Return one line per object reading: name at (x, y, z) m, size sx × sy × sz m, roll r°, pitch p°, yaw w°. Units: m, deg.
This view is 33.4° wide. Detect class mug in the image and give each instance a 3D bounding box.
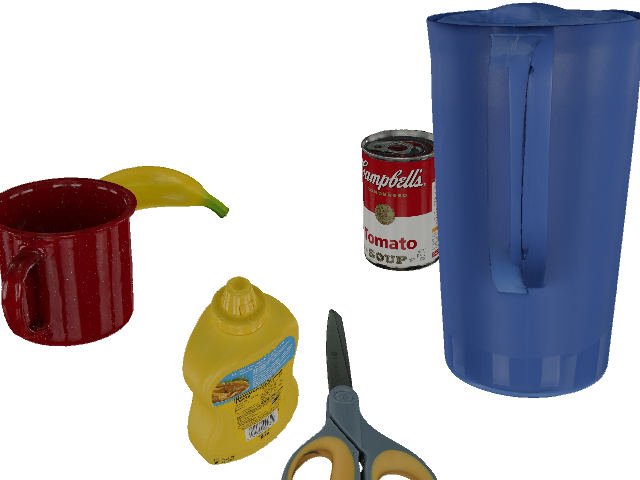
mug at (-0.164, 0.019, 0.669) m, size 0.093 × 0.081 × 0.117 m, roll 6°, pitch 25°, yaw 10°

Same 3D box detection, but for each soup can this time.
soup can at (0.068, -0.034, 0.893) m, size 0.068 × 0.102 × 0.068 m, roll -2°, pitch 26°, yaw 1°

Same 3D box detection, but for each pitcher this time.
pitcher at (0.131, -0.025, 0.675) m, size 0.149 × 0.243 × 0.145 m, roll -10°, pitch 18°, yaw -26°

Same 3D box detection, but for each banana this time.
banana at (-0.179, -0.026, 0.952) m, size 0.198 × 0.069 × 0.037 m, roll -14°, pitch 17°, yaw 28°

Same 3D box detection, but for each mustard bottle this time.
mustard bottle at (-0.061, 0.094, 0.826) m, size 0.096 × 0.192 × 0.058 m, roll -30°, pitch 57°, yaw -25°

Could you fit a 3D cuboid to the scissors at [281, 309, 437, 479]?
scissors at (0.031, 0.105, 0.628) m, size 0.096 × 0.016 × 0.201 m, roll 12°, pitch 32°, yaw 8°
